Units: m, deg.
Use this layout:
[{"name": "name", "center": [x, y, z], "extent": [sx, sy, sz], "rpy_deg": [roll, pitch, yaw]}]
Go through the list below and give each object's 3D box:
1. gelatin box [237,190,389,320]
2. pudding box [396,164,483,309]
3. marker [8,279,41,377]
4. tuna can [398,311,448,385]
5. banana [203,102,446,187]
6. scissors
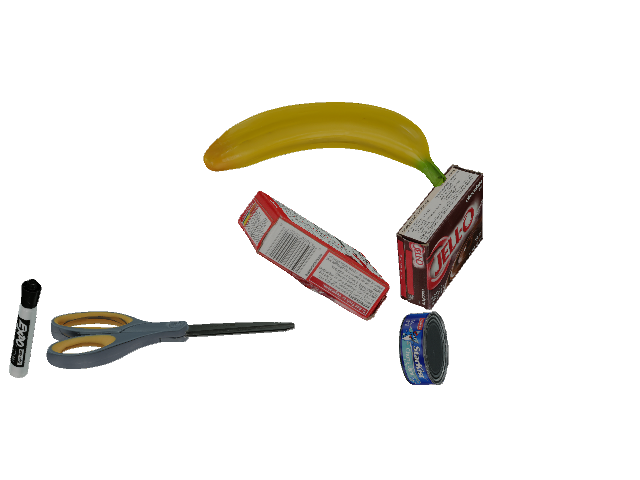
[{"name": "gelatin box", "center": [-0.005, 0.009, 0.682], "extent": [0.089, 0.030, 0.073], "rpy_deg": [33, 6, -20]}, {"name": "pudding box", "center": [0.116, -0.004, 1.022], "extent": [0.039, 0.090, 0.113], "rpy_deg": [20, 52, 25]}, {"name": "marker", "center": [-0.294, 0.087, 1.062], "extent": [0.020, 0.121, 0.020], "rpy_deg": [13, 34, -9]}, {"name": "tuna can", "center": [0.121, 0.127, 1.251], "extent": [0.034, 0.086, 0.086], "rpy_deg": [-5, -2, 24]}, {"name": "banana", "center": [0.004, -0.082, 0.860], "extent": [0.197, 0.069, 0.037], "rpy_deg": [2, -42, -11]}, {"name": "scissors", "center": [-0.130, 0.081, 0.855], "extent": [0.202, 0.016, 0.096], "rpy_deg": [3, 21, 14]}]
